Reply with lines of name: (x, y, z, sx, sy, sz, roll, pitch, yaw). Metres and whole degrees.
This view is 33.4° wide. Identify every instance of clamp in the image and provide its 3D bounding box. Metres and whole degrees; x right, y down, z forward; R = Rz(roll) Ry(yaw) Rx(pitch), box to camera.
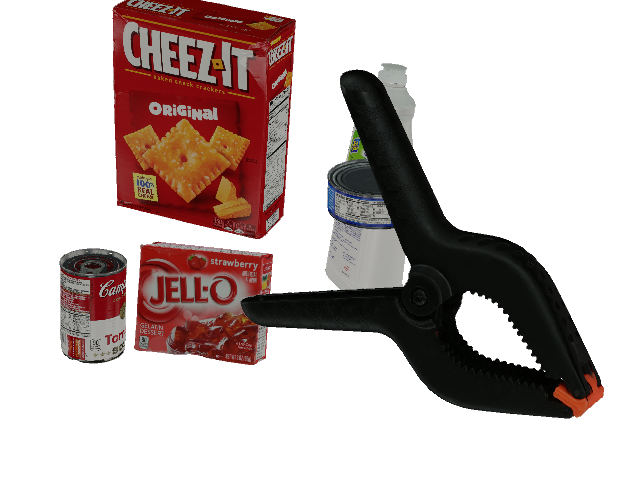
clamp: (0.059, 0.016, 0.566, 0.210, 0.165, 0.036, 29, 25, 25)

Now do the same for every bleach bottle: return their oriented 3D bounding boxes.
bleach bottle: (0.064, -0.064, 1.161, 0.068, 0.251, 0.103, -3, 23, -29)

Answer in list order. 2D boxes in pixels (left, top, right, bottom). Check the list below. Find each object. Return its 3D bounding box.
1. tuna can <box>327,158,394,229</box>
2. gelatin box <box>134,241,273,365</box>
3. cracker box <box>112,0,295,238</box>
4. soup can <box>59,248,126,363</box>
tuna can: (0.048, -0.041, 0.941, 0.086, 0.034, 0.086, 1, 26, -1)
gelatin box: (-0.079, 0.041, 0.720, 0.089, 0.073, 0.030, 6, 5, 14)
cracker box: (-0.117, -0.120, 1.042, 0.164, 0.214, 0.072, 14, 32, 16)
soup can: (-0.236, 0.068, 1.107, 0.068, 0.102, 0.068, 4, 21, -2)
